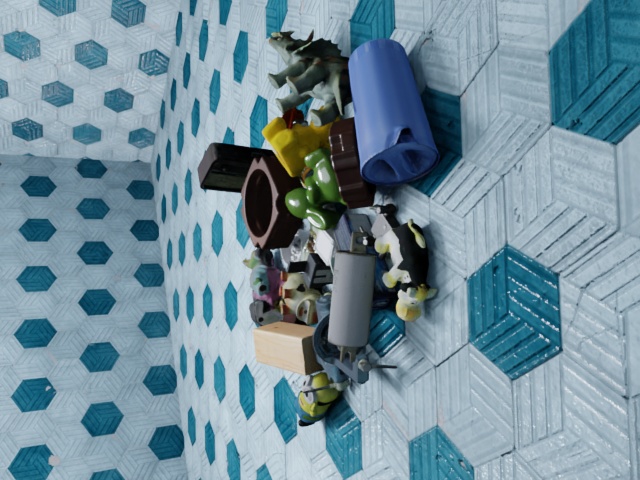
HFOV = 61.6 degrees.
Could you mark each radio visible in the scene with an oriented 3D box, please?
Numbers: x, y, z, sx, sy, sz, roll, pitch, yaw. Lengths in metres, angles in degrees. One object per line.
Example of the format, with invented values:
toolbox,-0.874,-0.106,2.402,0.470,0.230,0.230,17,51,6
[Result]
radio,-0.220,-0.199,1.527,0.131,0.229,0.073,-52,45,45

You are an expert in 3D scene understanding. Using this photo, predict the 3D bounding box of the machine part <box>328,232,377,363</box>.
machine part,0.059,0.106,0.984,0.079,0.079,0.243,14,100,63

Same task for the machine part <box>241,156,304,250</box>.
machine part,-0.118,-0.092,1.343,0.202,0.087,0.201,63,142,33

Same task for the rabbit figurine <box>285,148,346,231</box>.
rabbit figurine,0.004,-0.096,1.176,0.170,0.121,0.159,-33,78,33

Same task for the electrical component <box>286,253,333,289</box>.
electrical component,-0.012,0.068,1.222,0.048,0.119,0.074,57,136,49

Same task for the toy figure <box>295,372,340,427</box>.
toy figure,-0.010,0.373,1.267,0.082,0.089,0.180,50,145,30

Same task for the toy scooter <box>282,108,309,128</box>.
toy scooter,-0.061,-0.274,1.374,0.184,0.075,0.135,-141,54,-63

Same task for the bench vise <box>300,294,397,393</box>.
bench vise,0.047,0.236,1.110,0.241,0.129,0.223,-153,63,-66

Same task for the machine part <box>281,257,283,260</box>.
machine part,-0.078,0.007,1.452,0.084,0.039,0.138,-124,40,-56

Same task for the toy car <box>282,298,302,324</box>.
toy car,-0.073,0.223,1.422,0.089,0.053,0.202,43,129,38

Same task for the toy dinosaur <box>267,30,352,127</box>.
toy dinosaur,0.013,-0.336,1.116,0.405,0.192,0.131,41,164,48

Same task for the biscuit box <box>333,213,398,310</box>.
biscuit box,0.089,0.042,1.082,0.062,0.059,0.203,-58,40,46

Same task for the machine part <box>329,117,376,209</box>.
machine part,0.063,-0.147,1.023,0.179,0.056,0.179,-10,-90,-76

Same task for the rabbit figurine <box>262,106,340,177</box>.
rabbit figurine,-0.018,-0.227,1.220,0.162,0.173,0.122,52,174,-31

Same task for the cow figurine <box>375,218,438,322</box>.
cow figurine,0.160,0.052,0.934,0.098,0.068,0.167,-39,56,50

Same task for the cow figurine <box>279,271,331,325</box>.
cow figurine,-0.029,0.142,1.278,0.195,0.127,0.085,-115,26,-67

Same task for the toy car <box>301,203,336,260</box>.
toy car,-0.003,-0.004,1.273,0.074,0.056,0.201,-130,46,-53

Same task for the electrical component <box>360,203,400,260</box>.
electrical component,0.117,-0.021,1.039,0.102,0.045,0.078,114,146,-41

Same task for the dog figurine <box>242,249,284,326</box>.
dog figurine,-0.163,0.125,1.554,0.219,0.108,0.191,-129,42,-58
